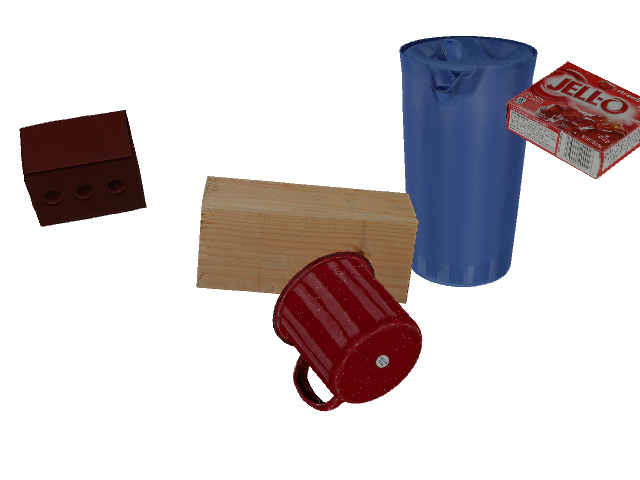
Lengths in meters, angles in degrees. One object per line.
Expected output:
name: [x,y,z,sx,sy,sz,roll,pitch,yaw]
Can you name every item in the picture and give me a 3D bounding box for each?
wood block: [-0.015,-0.001,1.060,0.206,0.091,0.090,5,21,-4]
pitcher: [0.150,-0.085,1.093,0.149,0.243,0.145,-10,25,-19]
mug: [0.017,0.078,0.813,0.093,0.117,0.082,14,25,-44]
gelatin box: [0.195,-0.092,0.797,0.073,0.030,0.089,-33,51,-27]
foam brick: [-0.168,-0.051,0.752,0.078,0.051,0.053,-11,-40,-7]
